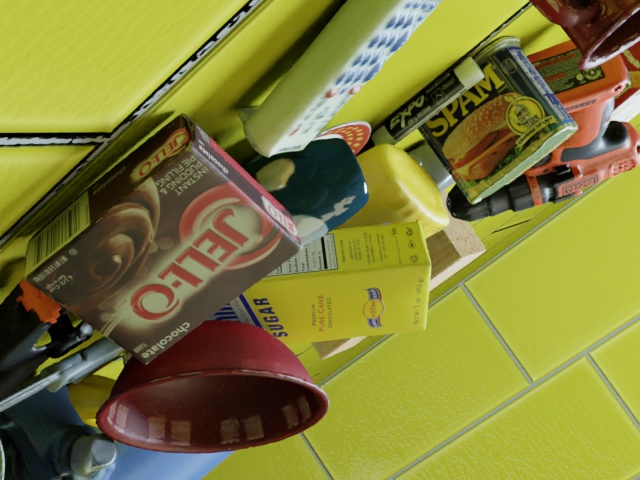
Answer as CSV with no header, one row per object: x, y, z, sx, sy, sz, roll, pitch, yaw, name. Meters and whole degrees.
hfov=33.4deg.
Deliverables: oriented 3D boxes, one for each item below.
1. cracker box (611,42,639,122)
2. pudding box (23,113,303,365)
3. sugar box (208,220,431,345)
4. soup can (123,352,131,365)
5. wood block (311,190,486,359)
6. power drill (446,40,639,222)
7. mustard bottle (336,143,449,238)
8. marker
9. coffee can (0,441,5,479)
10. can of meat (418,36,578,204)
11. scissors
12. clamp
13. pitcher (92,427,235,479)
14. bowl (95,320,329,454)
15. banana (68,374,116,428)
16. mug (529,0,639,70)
0.287,-0.156,1.041,0.163,0.072,0.214,-24,165,-49,cracker box
-0.080,0.002,0.546,0.114,0.039,0.090,-35,127,15,pudding box
-0.012,0.036,0.760,0.176,0.048,0.093,-8,145,-2,sugar box
-0.112,0.081,0.874,0.068,0.068,0.102,-26,168,-42,soup can
0.072,0.037,1.208,0.206,0.090,0.090,-38,169,24,wood block
0.190,-0.088,0.919,0.184,0.057,0.187,-21,154,3,power drill
-0.005,0.001,0.805,0.192,0.058,0.096,-28,148,22,mustard bottle
0.067,-0.090,0.783,0.121,0.020,0.020,-37,170,17,marker
-0.252,0.157,0.671,0.102,0.103,0.140,-30,170,-24,coffee can
0.130,-0.089,0.807,0.102,0.084,0.057,-39,169,28,can of meat
-0.163,0.086,0.656,0.201,0.016,0.096,-30,176,-47,scissors
-0.169,0.057,0.657,0.164,0.036,0.210,-34,174,-7,clamp
-0.161,0.216,1.203,0.242,0.145,0.149,-34,-156,-17,pitcher
-0.076,0.100,0.752,0.162,0.055,0.162,-5,151,-3,bowl
-0.193,0.146,0.938,0.037,0.069,0.198,-62,-168,-19,banana
0.148,-0.149,0.576,0.117,0.081,0.093,-28,168,-34,mug
